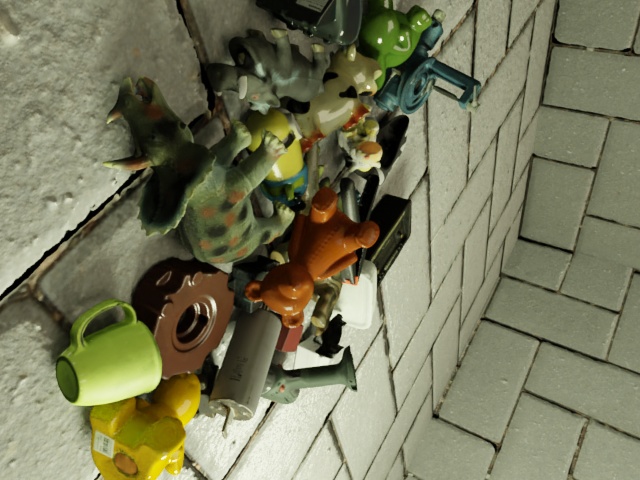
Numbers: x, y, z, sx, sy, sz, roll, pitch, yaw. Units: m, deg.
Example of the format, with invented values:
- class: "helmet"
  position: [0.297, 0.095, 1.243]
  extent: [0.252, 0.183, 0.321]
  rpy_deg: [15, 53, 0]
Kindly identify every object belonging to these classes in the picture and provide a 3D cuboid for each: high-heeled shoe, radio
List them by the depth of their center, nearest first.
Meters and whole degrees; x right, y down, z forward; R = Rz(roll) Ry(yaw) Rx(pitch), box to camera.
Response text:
- class: "high-heeled shoe"
  position: [0.131, -0.195, 1.104]
  extent: [0.145, 0.086, 0.249]
  rpy_deg: [-58, 174, 16]
- class: "radio"
  position: [0.144, 0.008, 1.293]
  extent: [0.229, 0.073, 0.130]
  rpy_deg: [-50, 146, -34]

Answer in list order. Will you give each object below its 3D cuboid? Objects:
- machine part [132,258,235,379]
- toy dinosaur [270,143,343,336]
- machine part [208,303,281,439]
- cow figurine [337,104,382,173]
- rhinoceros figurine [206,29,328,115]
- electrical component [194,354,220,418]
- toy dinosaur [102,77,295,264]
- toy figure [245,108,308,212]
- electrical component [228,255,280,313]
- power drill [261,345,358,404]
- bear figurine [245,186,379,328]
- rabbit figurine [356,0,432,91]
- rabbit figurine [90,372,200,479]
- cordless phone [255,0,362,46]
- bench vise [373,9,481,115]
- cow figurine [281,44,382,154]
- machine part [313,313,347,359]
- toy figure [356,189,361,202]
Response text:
- class: "machine part"
  position: [-0.193, 0.110, 0.758]
  extent: [0.179, 0.056, 0.179]
  rpy_deg: [-42, 143, -43]
- class: "toy dinosaur"
  position: [-0.002, -0.003, 0.998]
  extent: [0.198, 0.105, 0.470]
  rpy_deg: [-52, 148, -46]
- class: "machine part"
  position: [-0.119, 0.198, 0.874]
  extent: [0.079, 0.079, 0.243]
  rpy_deg: [77, 22, -46]
- class: "cow figurine"
  position: [0.068, -0.169, 0.966]
  extent: [0.167, 0.068, 0.098]
  rpy_deg: [-101, -171, -46]
- class: "rhinoceros figurine"
  position: [-0.070, -0.229, 0.735]
  extent: [0.190, 0.073, 0.112]
  rpy_deg: [-13, 116, -48]
- class: "electrical component"
  position: [-0.190, 0.243, 0.867]
  extent: [0.078, 0.045, 0.102]
  rpy_deg: [-84, 172, -46]
- class: "toy dinosaur"
  position: [-0.135, -0.036, 0.714]
  extent: [0.192, 0.131, 0.404]
  rpy_deg: [-42, 154, -17]
- class: "toy figure"
  position: [-0.064, -0.116, 0.823]
  extent: [0.089, 0.082, 0.179]
  rpy_deg: [-51, 149, -38]
- class: "electrical component"
  position: [-0.120, 0.075, 0.881]
  extent: [0.119, 0.048, 0.074]
  rpy_deg: [-23, 126, -57]
- class: "power drill"
  position: [-0.035, 0.254, 1.002]
  extent: [0.231, 0.207, 0.086]
  rpy_deg: [71, 5, -61]
- class: "bear figurine"
  position: [-0.019, 0.033, 0.823]
  extent: [0.196, 0.120, 0.132]
  rpy_deg: [-50, -178, -15]
- class: "rabbit figurine"
  position: [0.100, -0.353, 0.936]
  extent: [0.159, 0.121, 0.170]
  rpy_deg: [-57, 174, 22]
- class: "rabbit figurine"
  position: [-0.220, 0.259, 0.747]
  extent: [0.173, 0.122, 0.162]
  rpy_deg: [-57, 157, -59]
- class: "cordless phone"
  position: [0.011, -0.313, 0.760]
  extent: [0.088, 0.147, 0.184]
  rpy_deg: [-61, 154, 6]
- class: "bench vise"
  position: [0.226, -0.332, 1.066]
  extent: [0.223, 0.241, 0.128]
  rpy_deg: [-53, 155, -1]
- class: "cow figurine"
  position: [0.020, -0.238, 0.866]
  extent: [0.195, 0.085, 0.127]
  rpy_deg: [-34, 97, -21]
- class: "machine part"
  position: [0.021, 0.203, 1.123]
  extent: [0.084, 0.039, 0.139]
  rpy_deg: [-42, -172, 9]
- class: "toy figure"
  position: [0.074, -0.044, 1.152]
  extent: [0.064, 0.058, 0.154]
  rpy_deg: [-81, 172, -59]
